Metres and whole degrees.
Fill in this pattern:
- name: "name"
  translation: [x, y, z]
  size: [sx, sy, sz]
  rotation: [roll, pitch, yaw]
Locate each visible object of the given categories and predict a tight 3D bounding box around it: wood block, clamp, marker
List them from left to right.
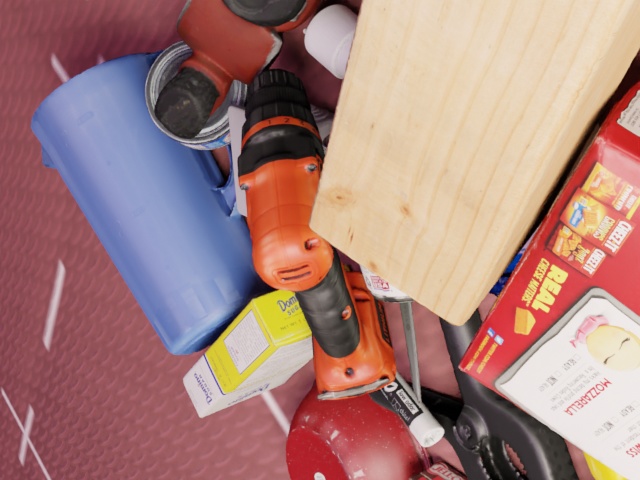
- name: "marker"
  translation: [0.047, 0.097, 0.756]
  size: [0.121, 0.020, 0.020]
  rotation: [52, 143, 40]
- name: "clamp"
  translation: [0.110, 0.112, 0.711]
  size: [0.210, 0.036, 0.165]
  rotation: [47, 141, 36]
- name: "wood block"
  translation: [0.069, -0.067, 0.437]
  size: [0.090, 0.090, 0.206]
  rotation: [34, 147, 14]

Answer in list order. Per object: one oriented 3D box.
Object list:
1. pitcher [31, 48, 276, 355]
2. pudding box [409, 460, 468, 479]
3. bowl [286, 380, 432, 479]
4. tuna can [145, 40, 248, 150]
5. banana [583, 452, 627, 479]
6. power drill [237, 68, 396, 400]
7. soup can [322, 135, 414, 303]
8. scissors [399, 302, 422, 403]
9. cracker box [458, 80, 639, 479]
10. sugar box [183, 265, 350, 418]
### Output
- name: "pitcher"
  translation: [-0.128, -0.034, 0.911]
  size: [0.243, 0.144, 0.149]
  rotation: [60, 158, 9]
- name: "pudding box"
  translation: [0.105, 0.231, 0.778]
  size: [0.090, 0.039, 0.113]
  rotation: [30, 128, 45]
- name: "bowl"
  translation: [0.021, 0.184, 0.860]
  size: [0.162, 0.055, 0.162]
  rotation: [30, 129, 45]
- name: "tuna can"
  translation: [-0.094, -0.115, 0.842]
  size: [0.033, 0.086, 0.086]
  rotation: [11, -125, -80]
- name: "banana"
  translation: [0.143, 0.070, 0.641]
  size: [0.070, 0.037, 0.198]
  rotation: [-33, 79, 56]
- name: "power drill"
  translation: [-0.005, 0.001, 0.702]
  size: [0.184, 0.057, 0.187]
  rotation: [-95, -14, -46]
- name: "soup can"
  translation: [0.048, -0.021, 0.649]
  size: [0.069, 0.068, 0.102]
  rotation: [8, 122, 53]
- name: "scissors"
  translation: [0.044, 0.004, 0.736]
  size: [0.096, 0.016, 0.202]
  rotation: [13, 105, 61]
- name: "cracker box"
  translation: [0.190, 0.050, 0.473]
  size: [0.214, 0.072, 0.164]
  rotation: [32, 137, 11]
- name: "sugar box"
  translation: [-0.041, 0.085, 0.863]
  size: [0.048, 0.093, 0.176]
  rotation: [64, 146, 12]
